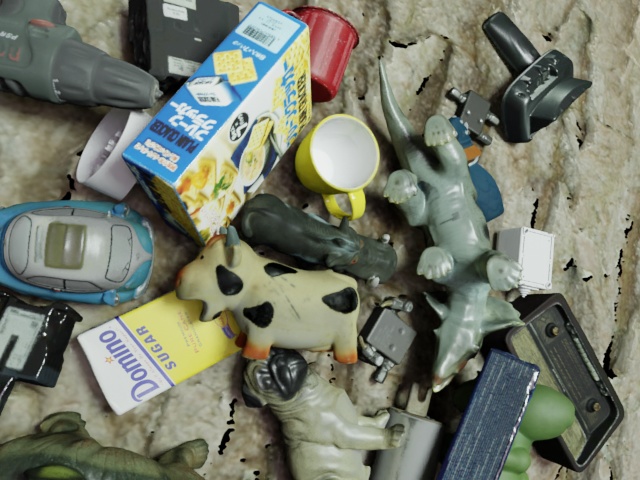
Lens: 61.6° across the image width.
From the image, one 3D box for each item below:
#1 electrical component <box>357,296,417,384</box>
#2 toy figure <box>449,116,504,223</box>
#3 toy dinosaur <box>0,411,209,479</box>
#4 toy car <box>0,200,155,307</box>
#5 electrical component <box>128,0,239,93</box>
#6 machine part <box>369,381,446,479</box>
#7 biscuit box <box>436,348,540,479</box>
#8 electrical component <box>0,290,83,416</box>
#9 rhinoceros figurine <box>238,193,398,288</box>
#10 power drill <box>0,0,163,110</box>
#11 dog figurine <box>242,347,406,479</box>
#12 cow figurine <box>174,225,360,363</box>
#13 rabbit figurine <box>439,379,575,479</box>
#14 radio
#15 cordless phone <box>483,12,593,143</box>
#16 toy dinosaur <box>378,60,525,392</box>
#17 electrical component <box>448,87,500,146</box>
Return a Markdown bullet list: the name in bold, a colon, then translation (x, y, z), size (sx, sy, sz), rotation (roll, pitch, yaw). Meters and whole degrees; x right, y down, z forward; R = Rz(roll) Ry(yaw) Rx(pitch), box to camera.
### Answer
- **electrical component**: translation (0.085, 0.122, 0.686), size (0.078, 0.045, 0.102), rotation (44, 70, -12)
- **toy figure**: translation (0.207, -0.097, 0.755), size (0.058, 0.064, 0.154), rotation (-25, 90, 14)
- **toy dinosaur**: translation (-0.222, 0.214, 0.460), size (0.471, 0.199, 0.105), rotation (13, 77, -24)
- **toy car**: translation (-0.240, 0.007, 0.525), size (0.161, 0.103, 0.109), rotation (9, 80, -25)
- **electrical component**: translation (-0.149, -0.228, 0.598), size (0.115, 0.058, 0.134), rotation (3, 84, -42)
- **machine part**: translation (0.099, 0.297, 0.657), size (0.079, 0.079, 0.243), rotation (22, 76, -20)
- **biscuit box**: translation (0.191, 0.229, 0.622), size (0.063, 0.059, 0.202), rotation (22, 75, 23)
- **electrical component**: translation (-0.282, 0.112, 0.500), size (0.075, 0.047, 0.119), rotation (10, 67, -1)
- **rhinoceros figurine**: translation (-0.001, -0.002, 0.626), size (0.190, 0.112, 0.073), rotation (22, 74, -12)
- **power drill**: translation (-0.258, -0.231, 0.531), size (0.232, 0.086, 0.207), rotation (5, 82, -1)
- **dog figurine**: translation (-0.025, 0.224, 0.611), size (0.190, 0.121, 0.172), rotation (28, 71, -4)
- **cow figurine**: translation (-0.052, 0.056, 0.559), size (0.195, 0.085, 0.127), rotation (9, 87, -16)
- **rabbit figurine**: translation (0.242, 0.248, 0.697), size (0.159, 0.121, 0.170), rotation (42, 95, 21)
- **radio**: translation (0.333, 0.195, 0.771), size (0.131, 0.073, 0.229), rotation (-33, 99, -22)
- **cordless phone**: translation (0.298, -0.253, 0.810), size (0.146, 0.089, 0.184), rotation (-41, 90, -21)
- **toy dinosaur**: translation (0.161, -0.022, 0.691), size (0.131, 0.192, 0.405), rotation (-14, 74, 10)
- **electrical component**: translation (0.222, -0.182, 0.789), size (0.094, 0.021, 0.063), rotation (29, 75, -19)
